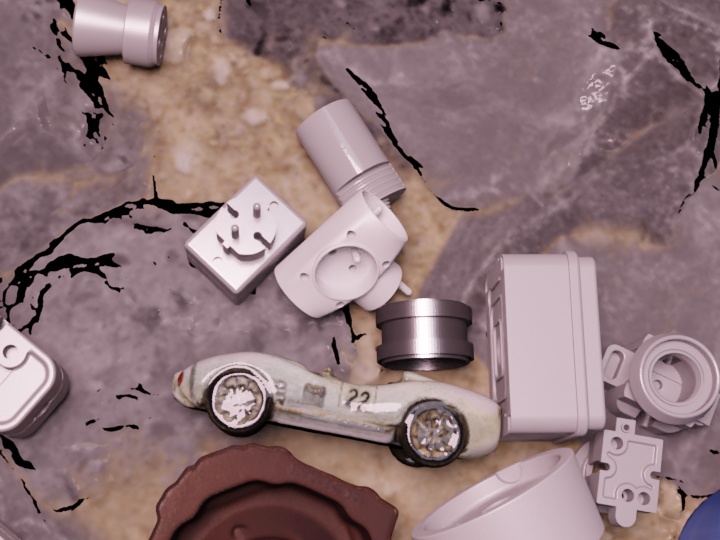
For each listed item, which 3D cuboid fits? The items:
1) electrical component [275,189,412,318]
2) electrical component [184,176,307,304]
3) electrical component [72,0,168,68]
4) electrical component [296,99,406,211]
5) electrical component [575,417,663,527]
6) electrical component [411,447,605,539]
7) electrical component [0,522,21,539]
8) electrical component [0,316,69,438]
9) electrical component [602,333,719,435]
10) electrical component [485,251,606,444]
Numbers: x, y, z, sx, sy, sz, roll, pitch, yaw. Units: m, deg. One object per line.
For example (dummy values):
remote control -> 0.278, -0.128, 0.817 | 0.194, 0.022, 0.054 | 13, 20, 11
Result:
electrical component -> 0.000, 0.000, 0.689 | 0.077, 0.044, 0.079 | -41, 121, 16
electrical component -> -0.072, -0.023, 0.677 | 0.047, 0.076, 0.065 | 43, 76, 5
electrical component -> -0.160, -0.161, 0.719 | 0.055, 0.045, 0.045 | 8, 76, -4
electrical component -> -0.003, -0.067, 0.711 | 0.043, 0.043, 0.081 | -30, 81, -12
electrical component -> 0.160, 0.127, 0.672 | 0.048, 0.055, 0.066 | 10, 75, -3
electrical component -> 0.092, 0.157, 0.634 | 0.108, 0.108, 0.060 | -27, 86, -11
electrical component -> -0.244, 0.157, 0.625 | 0.095, 0.059, 0.053 | 38, 76, 5
electrical component -> -0.227, 0.056, 0.652 | 0.095, 0.059, 0.053 | 38, 76, 5
electrical component -> 0.195, 0.072, 0.688 | 0.078, 0.057, 0.058 | 25, 75, 1
electrical component -> 0.115, 0.050, 0.675 | 0.057, 0.078, 0.113 | 0, 76, -2
